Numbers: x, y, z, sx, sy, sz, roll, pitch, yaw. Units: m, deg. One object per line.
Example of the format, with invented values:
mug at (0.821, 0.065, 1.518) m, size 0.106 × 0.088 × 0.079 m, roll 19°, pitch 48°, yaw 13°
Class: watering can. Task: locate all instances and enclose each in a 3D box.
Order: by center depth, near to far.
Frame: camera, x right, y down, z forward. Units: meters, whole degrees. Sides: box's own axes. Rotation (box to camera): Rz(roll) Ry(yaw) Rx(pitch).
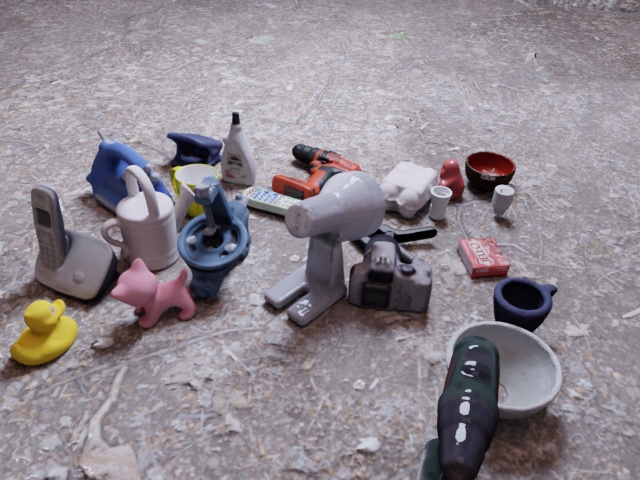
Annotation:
watering can at (-0.310, -0.051, 1.042) m, size 0.100 × 0.194 × 0.173 m, roll 21°, pitch 42°, yaw 23°

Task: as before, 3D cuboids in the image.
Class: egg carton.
egg carton at (0.193, -0.112, 1.249) m, size 0.107 × 0.069 × 0.150 m, roll 20°, pitch 42°, yaw 21°

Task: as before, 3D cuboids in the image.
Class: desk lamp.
desk lamp at (0.009, 0.003, 0.975) m, size 0.117 × 0.214 × 0.204 m, roll 29°, pitch 45°, yaw 30°

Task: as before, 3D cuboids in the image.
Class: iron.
iron at (-0.376, -0.126, 1.176) m, size 0.257 × 0.141 × 0.119 m, roll 28°, pitch 45°, yaw 29°

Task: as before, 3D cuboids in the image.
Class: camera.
camera at (0.127, 0.046, 1.020) m, size 0.143 × 0.101 × 0.137 m, roll 6°, pitch 38°, yaw 4°

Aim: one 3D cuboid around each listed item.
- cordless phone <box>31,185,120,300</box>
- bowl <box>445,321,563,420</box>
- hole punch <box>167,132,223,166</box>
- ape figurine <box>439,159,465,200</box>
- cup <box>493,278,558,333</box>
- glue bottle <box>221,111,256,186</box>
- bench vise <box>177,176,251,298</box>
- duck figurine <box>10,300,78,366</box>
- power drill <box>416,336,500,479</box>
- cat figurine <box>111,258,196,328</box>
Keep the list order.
cordless phone at (-0.425, 0.003, 0.973) m, size 0.147 × 0.185 × 0.094 m, roll 15°, pitch 40°, yaw 16°
bowl at (0.264, 0.203, 0.848) m, size 0.167 × 0.075 × 0.167 m, roll 2°, pitch 38°, yaw -1°
hole punch at (-0.292, -0.222, 1.343) m, size 0.108 × 0.091 × 0.101 m, roll 17°, pitch 40°, yaw 17°
ape figurine at (0.286, -0.139, 1.271) m, size 0.076 × 0.092 × 0.078 m, roll 26°, pitch 44°, yaw 27°
cup at (0.334, 0.120, 0.943) m, size 0.118 × 0.095 × 0.091 m, roll -16°, pitch 42°, yaw -22°
glue bottle at (-0.182, -0.204, 1.260) m, size 0.078 × 0.173 × 0.037 m, roll 9°, pitch 39°, yaw 9°
bench vise at (-0.187, -0.036, 1.009) m, size 0.121 × 0.220 × 0.207 m, roll -1°, pitch 38°, yaw -4°
duck figurine at (-0.432, 0.135, 0.885) m, size 0.077 × 0.086 × 0.105 m, roll 23°, pitch 43°, yaw 25°
power drill at (0.169, 0.237, 0.691) m, size 0.075 × 0.208 × 0.230 m, roll 13°, pitch 39°, yaw 13°
cat figurine at (-0.274, 0.080, 0.939) m, size 0.128 × 0.118 × 0.067 m, roll -13°, pitch 41°, yaw -19°
